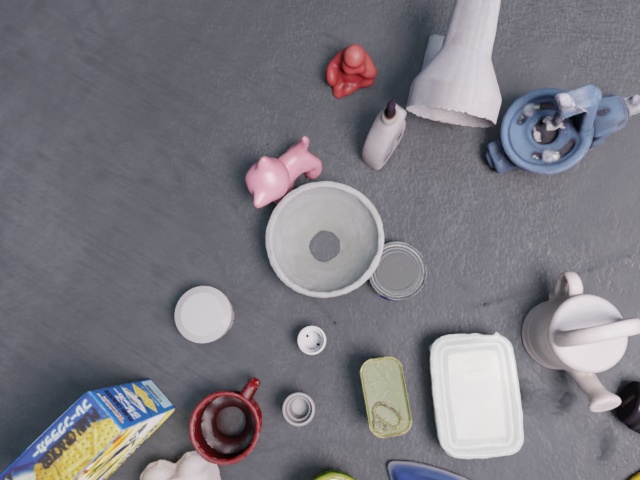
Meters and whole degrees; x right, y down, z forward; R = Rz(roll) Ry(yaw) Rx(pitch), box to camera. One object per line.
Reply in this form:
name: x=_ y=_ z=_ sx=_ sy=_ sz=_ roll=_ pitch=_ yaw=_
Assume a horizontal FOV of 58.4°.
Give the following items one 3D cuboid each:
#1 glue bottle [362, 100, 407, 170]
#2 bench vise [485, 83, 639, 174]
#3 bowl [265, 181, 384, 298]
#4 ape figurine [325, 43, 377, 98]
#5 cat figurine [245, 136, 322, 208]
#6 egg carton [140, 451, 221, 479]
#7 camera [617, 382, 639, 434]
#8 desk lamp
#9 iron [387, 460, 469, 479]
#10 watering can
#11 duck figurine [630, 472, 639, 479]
glue bottle: x=0.094 y=-0.157 z=0.805 sx=0.037 sy=0.173 sz=0.078 roll=35 pitch=83 yaw=7
bench vise: x=0.342 y=-0.175 z=0.780 sx=0.207 sy=0.220 sz=0.121 roll=-36 pitch=81 yaw=-5
bowl: x=0.008 y=0.003 z=0.829 sx=0.167 sy=0.075 sz=0.167 roll=0 pitch=80 yaw=1
ape figurine: x=0.048 y=-0.264 z=0.865 sx=0.077 sy=0.092 sz=0.076 roll=16 pitch=81 yaw=4
cat figurine: x=-0.058 y=-0.100 z=0.826 sx=0.067 sy=0.118 sz=0.128 roll=44 pitch=84 yaw=8
egg carton: x=-0.179 y=0.366 z=0.773 sx=0.107 sy=0.069 sz=0.150 roll=-15 pitch=80 yaw=-1
camera: x=0.487 y=0.230 z=0.768 sx=0.136 sy=0.101 sz=0.143 roll=23 pitch=81 yaw=5
desk lamp: x=0.189 y=-0.235 z=0.796 sx=0.118 sy=0.213 sz=0.203 roll=12 pitch=81 yaw=4
iron: x=0.195 y=0.382 z=0.727 sx=0.258 sy=0.141 sz=0.119 roll=37 pitch=83 yaw=7
watering can: x=0.345 y=0.128 z=0.741 sx=0.101 sy=0.194 sz=0.173 roll=-30 pitch=81 yaw=-4
duck figurine: x=0.451 y=0.356 z=0.754 sx=0.077 sy=0.086 sz=0.104 roll=39 pitch=83 yaw=7
